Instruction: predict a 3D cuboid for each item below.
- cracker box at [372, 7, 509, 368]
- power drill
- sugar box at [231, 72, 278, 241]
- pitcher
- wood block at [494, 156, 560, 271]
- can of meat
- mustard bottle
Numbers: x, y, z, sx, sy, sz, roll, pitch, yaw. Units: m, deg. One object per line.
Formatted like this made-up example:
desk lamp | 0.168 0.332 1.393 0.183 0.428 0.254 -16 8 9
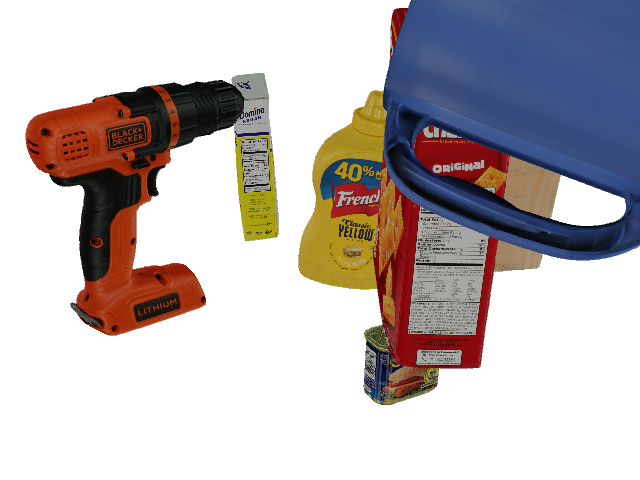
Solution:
cracker box | 0.082 -0.040 0.773 0.072 0.214 0.164 0 32 -3
power drill | -0.137 -0.030 0.855 0.184 0.188 0.057 -17 25 -33
sugar box | -0.078 -0.098 1.249 0.048 0.176 0.093 -7 26 -3
pitcher | 0.157 -0.072 0.537 0.243 0.149 0.144 25 37 9
wood block | 0.193 -0.070 1.118 0.090 0.206 0.091 -5 45 -6
can of meat | 0.103 0.151 1.341 0.101 0.084 0.058 -12 29 -29
mustard bottle | 0.039 -0.049 1.002 0.096 0.192 0.058 8 28 -3
